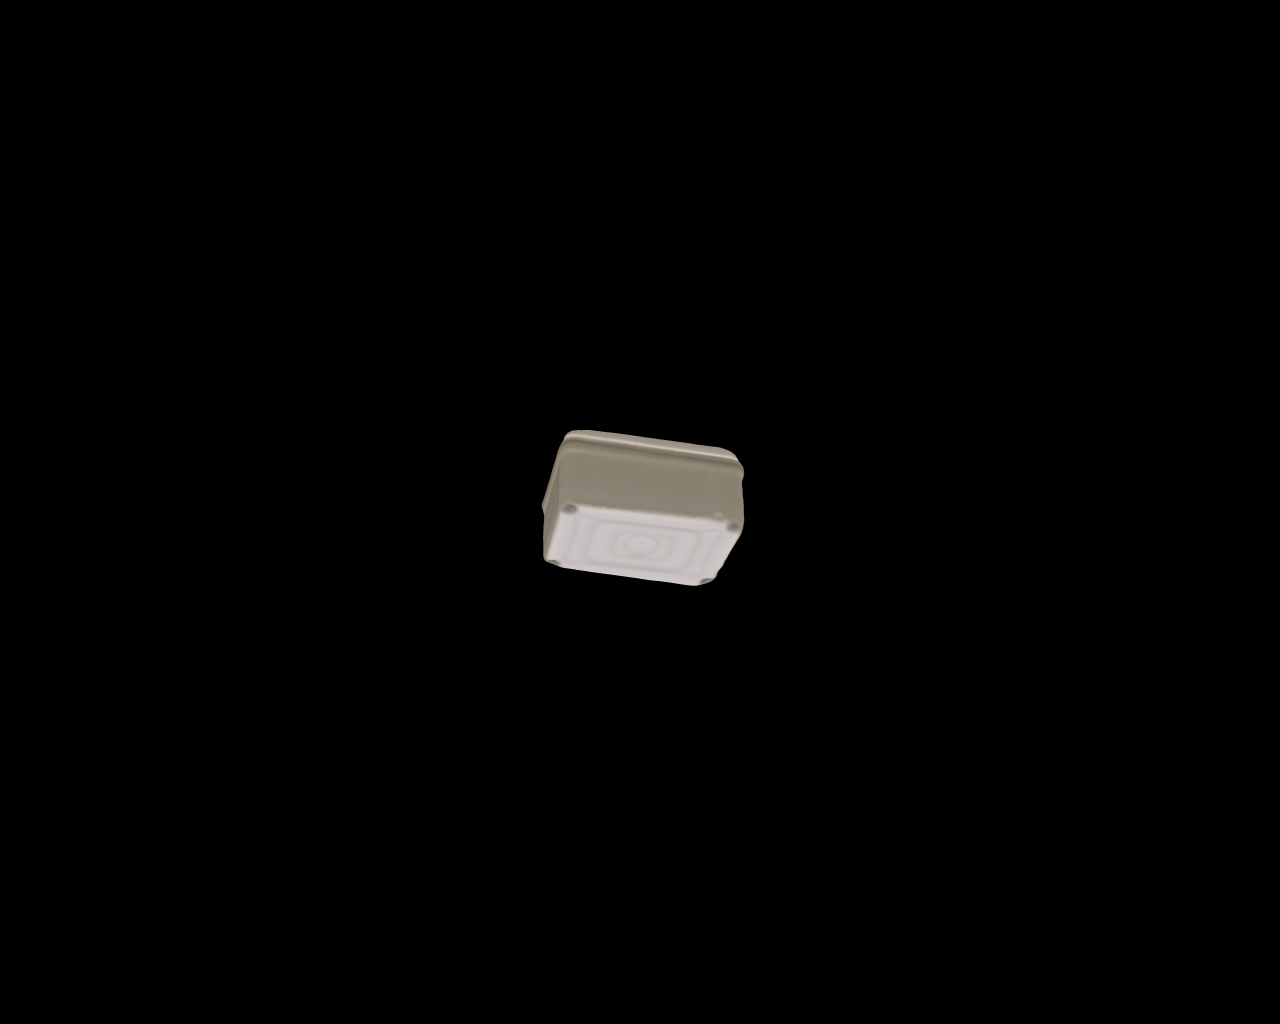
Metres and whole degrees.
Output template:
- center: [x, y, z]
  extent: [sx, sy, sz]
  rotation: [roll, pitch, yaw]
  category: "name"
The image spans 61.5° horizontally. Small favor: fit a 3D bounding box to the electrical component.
- center: [0.001, -0.003, 0.650]
  extent: [0.113, 0.057, 0.078]
  rotation: [8, -35, -11]
  category: "electrical component"
